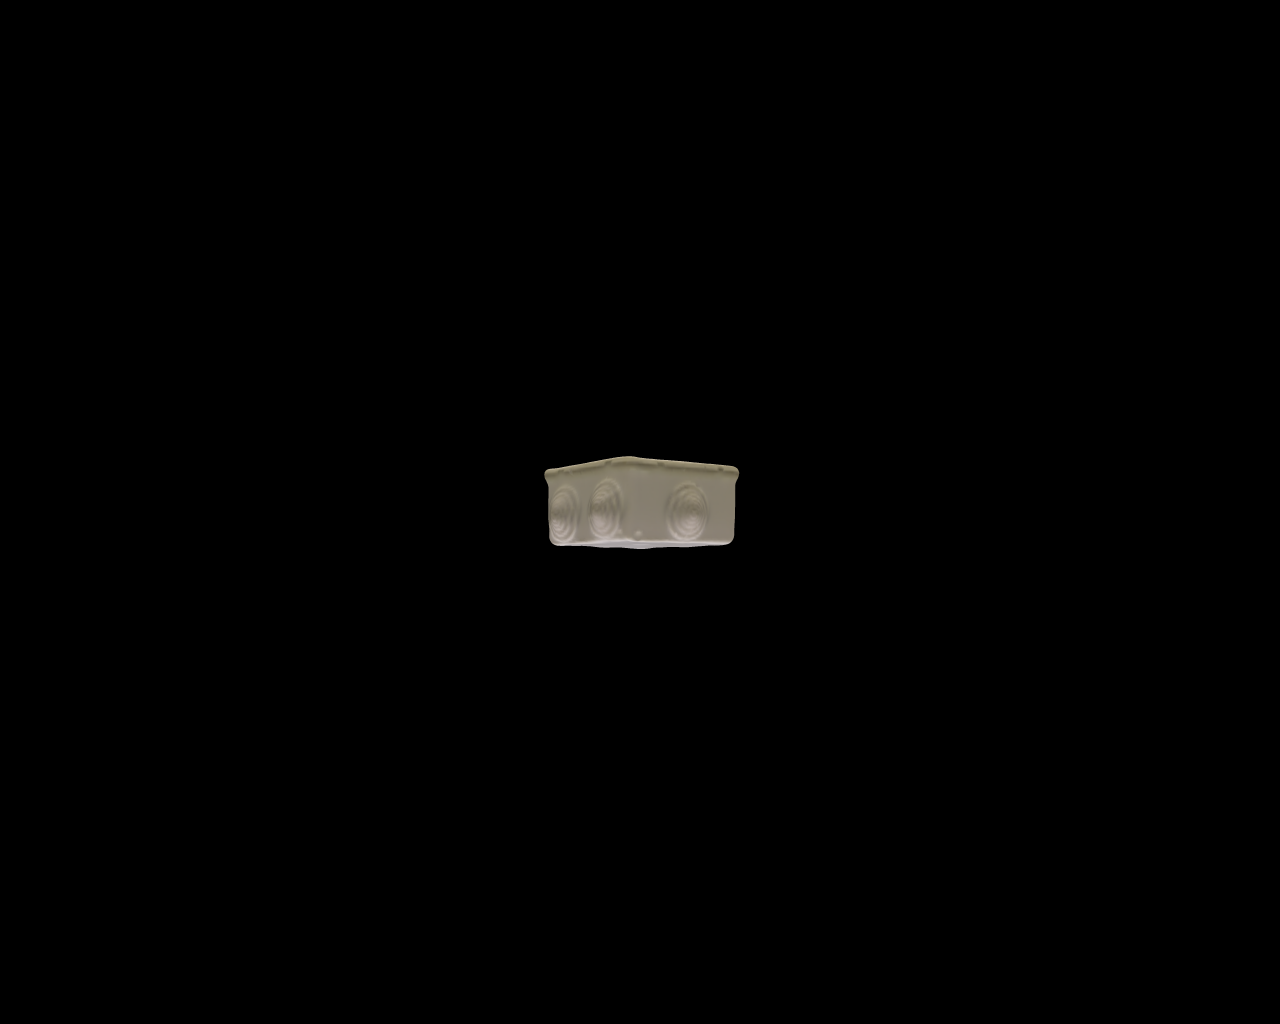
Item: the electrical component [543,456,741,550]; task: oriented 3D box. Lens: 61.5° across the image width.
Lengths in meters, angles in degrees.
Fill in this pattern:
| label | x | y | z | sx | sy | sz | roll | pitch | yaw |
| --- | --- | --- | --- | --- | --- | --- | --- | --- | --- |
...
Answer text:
| label | x | y | z | sx | sy | sz | roll | pitch | yaw |
| --- | --- | --- | --- | --- | --- | --- | --- | --- | --- |
| electrical component | 0.001 | -0.003 | 0.650 | 0.100 | 0.048 | 0.099 | 4 | -6 | -39 |
